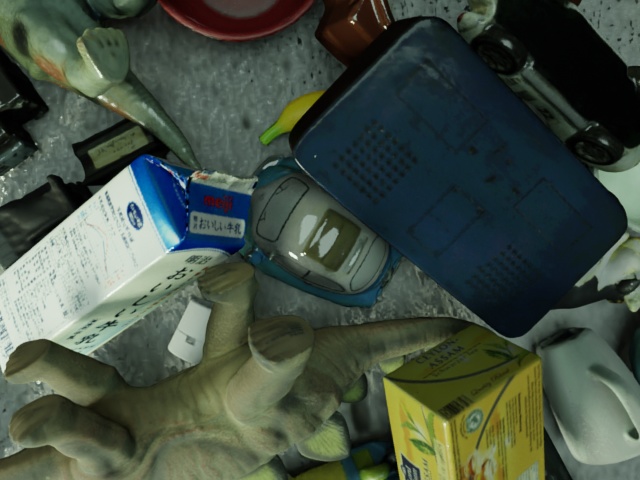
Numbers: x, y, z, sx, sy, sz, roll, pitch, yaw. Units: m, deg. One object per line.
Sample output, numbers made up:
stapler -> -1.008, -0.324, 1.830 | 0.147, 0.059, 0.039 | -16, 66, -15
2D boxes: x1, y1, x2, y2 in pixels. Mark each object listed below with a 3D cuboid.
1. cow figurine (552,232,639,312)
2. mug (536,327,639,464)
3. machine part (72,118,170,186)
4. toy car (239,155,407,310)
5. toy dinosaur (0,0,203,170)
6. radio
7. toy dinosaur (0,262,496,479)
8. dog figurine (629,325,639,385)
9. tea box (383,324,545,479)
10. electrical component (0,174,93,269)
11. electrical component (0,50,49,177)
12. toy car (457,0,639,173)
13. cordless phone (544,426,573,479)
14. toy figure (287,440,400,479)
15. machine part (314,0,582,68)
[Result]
cow figurine -> 0.236, 0.030, 0.491 | 0.167, 0.068, 0.098 | 9, 97, -1
mug -> 0.245, 0.135, 0.482 | 0.081, 0.109, 0.107 | -27, 81, 2
machine part -> -0.154, -0.042, 0.477 | 0.084, 0.039, 0.139 | -33, 92, -10
toy car -> -0.001, -0.001, 0.457 | 0.162, 0.103, 0.109 | 33, 90, -3
toy dinosaur -> -0.225, -0.215, 0.422 | 0.131, 0.192, 0.404 | -31, 112, -39
radio -> 0.101, -0.043, 0.393 | 0.229, 0.073, 0.131 | 38, 104, -18
toy dinosaur -> -0.052, 0.119, 0.415 | 0.472, 0.105, 0.198 | -15, 131, -10
dog figurine -> 0.371, 0.027, 0.484 | 0.192, 0.108, 0.219 | -4, 88, -7
tea box -> 0.115, 0.164, 0.412 | 0.098, 0.068, 0.169 | -22, 114, -27
electrical component -> -0.249, -0.005, 0.452 | 0.119, 0.075, 0.047 | -34, 93, -6
electrical component -> -0.308, -0.116, 0.452 | 0.115, 0.058, 0.134 | -34, 94, 0
toy car -> 0.186, -0.128, 0.407 | 0.201, 0.056, 0.073 | 34, 89, -19
cordless phone -> 0.180, 0.245, 0.501 | 0.147, 0.088, 0.184 | -27, 82, -1
toy figure -> 0.023, 0.232, 0.471 | 0.180, 0.089, 0.082 | -17, 96, -5
machine part -> 0.107, -0.213, 0.437 | 0.201, 0.087, 0.201 | 31, 89, -25
